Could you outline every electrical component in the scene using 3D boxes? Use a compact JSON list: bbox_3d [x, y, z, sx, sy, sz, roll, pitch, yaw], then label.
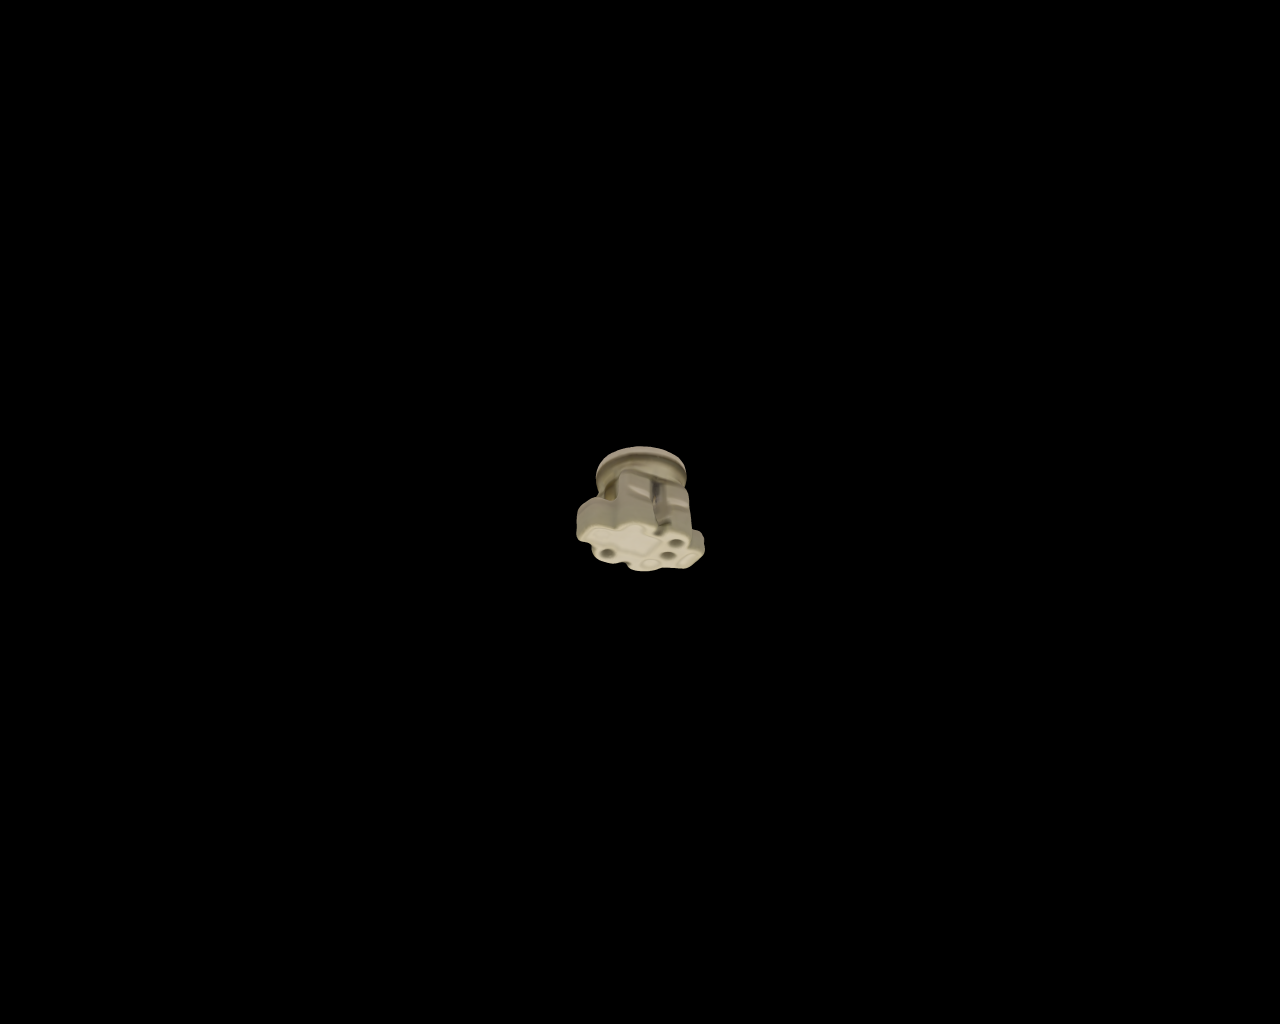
[{"bbox_3d":[0.001,-0.003,0.650,0.078,0.057,0.058,17,-36,-24],"label":"electrical component"}]
